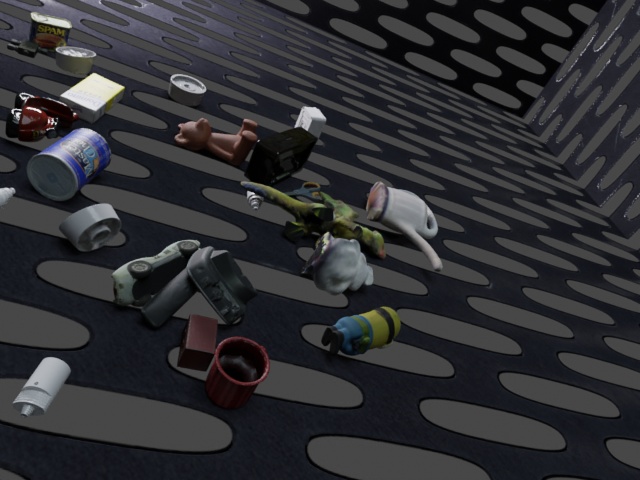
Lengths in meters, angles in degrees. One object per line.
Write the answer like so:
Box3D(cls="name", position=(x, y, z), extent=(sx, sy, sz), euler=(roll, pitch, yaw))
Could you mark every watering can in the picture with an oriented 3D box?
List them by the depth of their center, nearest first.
Box3D(cls="watering can", position=(0.245, -0.056, 1.486), extent=(0.224, 0.102, 0.356), euler=(20, 33, -12))

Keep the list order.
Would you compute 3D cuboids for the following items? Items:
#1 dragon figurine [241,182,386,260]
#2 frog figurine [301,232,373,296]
Box3D(cls="dragon figurine", position=(0.004, -0.068, 1.353), extent=(0.411, 0.120, 0.246), euler=(34, 20, 2))
Box3D(cls="frog figurine", position=(0.058, 0.068, 1.179), extent=(0.159, 0.121, 0.140), euler=(32, 64, -12))
